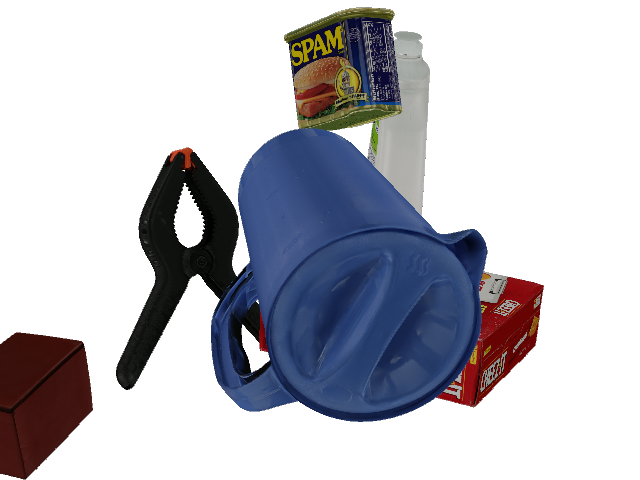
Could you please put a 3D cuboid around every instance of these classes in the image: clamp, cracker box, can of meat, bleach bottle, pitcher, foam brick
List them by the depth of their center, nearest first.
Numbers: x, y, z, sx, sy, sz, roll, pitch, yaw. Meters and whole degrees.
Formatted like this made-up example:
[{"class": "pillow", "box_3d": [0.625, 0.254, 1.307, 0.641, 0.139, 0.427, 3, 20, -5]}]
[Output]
[{"class": "foam brick", "box_3d": [-0.185, 0.100, 0.660, 0.053, 0.051, 0.078, 7, 28, 21]}, {"class": "pitcher", "box_3d": [0.001, 0.013, 0.740, 0.149, 0.145, 0.243, 5, 22, -15]}, {"class": "can of meat", "box_3d": [0.019, -0.139, 0.892, 0.057, 0.084, 0.102, -6, -2, -39]}, {"class": "clamp", "box_3d": [-0.104, 0.024, 0.956, 0.164, 0.210, 0.036, 0, -2, -32]}, {"class": "cracker box", "box_3d": [0.075, 0.072, 0.982, 0.214, 0.072, 0.163, 12, 21, 27]}, {"class": "bleach bottle", "box_3d": [0.079, -0.089, 1.109, 0.068, 0.251, 0.102, 0, 27, -8]}]
